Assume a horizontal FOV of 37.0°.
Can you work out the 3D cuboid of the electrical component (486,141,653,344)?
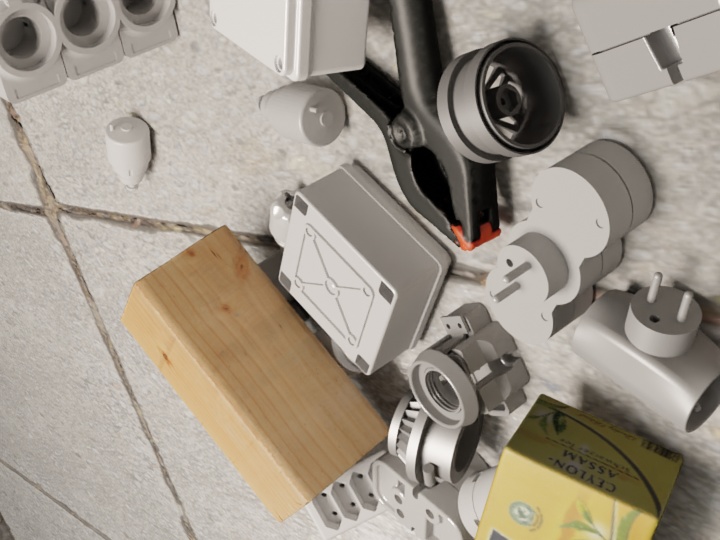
[{"bbox_3d":[0.102,-0.005,0.593,0.052,0.074,0.138,47,148,20],"label":"electrical component"}]

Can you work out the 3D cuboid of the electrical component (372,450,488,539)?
[{"bbox_3d":[0.063,0.169,0.818,0.095,0.059,0.053,35,142,34],"label":"electrical component"}]

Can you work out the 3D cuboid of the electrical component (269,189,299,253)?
[{"bbox_3d":[-0.054,-0.034,0.836,0.035,0.035,0.061,46,150,21],"label":"electrical component"}]

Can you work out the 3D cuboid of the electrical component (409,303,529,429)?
[{"bbox_3d":[0.071,0.070,0.721,0.058,0.057,0.078,-9,109,58],"label":"electrical component"}]

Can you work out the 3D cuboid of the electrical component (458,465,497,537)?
[{"bbox_3d":[0.105,0.163,0.758,0.055,0.055,0.047,56,146,5],"label":"electrical component"}]

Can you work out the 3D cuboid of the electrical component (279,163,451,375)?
[{"bbox_3d":[0.000,0.000,0.764,0.108,0.056,0.108,46,147,21],"label":"electrical component"}]

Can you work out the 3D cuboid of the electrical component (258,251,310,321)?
[{"bbox_3d":[-0.068,0.035,0.905,0.075,0.047,0.083,55,150,6],"label":"electrical component"}]

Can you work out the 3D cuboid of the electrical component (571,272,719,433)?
[{"bbox_3d":[0.159,0.035,0.572,0.077,0.044,0.079,37,143,32],"label":"electrical component"}]

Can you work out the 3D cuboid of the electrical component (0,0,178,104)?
[{"bbox_3d":[-0.222,-0.198,0.822,0.062,0.150,0.089,28,138,43],"label":"electrical component"}]

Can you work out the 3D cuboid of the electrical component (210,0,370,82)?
[{"bbox_3d":[-0.042,-0.182,0.635,0.109,0.056,0.108,42,136,46],"label":"electrical component"}]

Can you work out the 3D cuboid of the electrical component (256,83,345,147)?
[{"bbox_3d":[-0.045,-0.110,0.748,0.078,0.040,0.040,21,133,46],"label":"electrical component"}]

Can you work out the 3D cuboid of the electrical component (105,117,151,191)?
[{"bbox_3d":[-0.215,-0.106,1.003,0.040,0.040,0.078,41,145,28],"label":"electrical component"}]

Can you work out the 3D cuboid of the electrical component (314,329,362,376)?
[{"bbox_3d":[-0.006,0.060,0.839,0.043,0.043,0.081,60,150,-2],"label":"electrical component"}]

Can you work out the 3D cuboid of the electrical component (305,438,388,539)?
[{"bbox_3d":[-0.001,0.180,0.918,0.047,0.083,0.075,61,-172,-4],"label":"electrical component"}]

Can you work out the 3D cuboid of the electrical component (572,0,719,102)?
[{"bbox_3d":[0.141,-0.116,0.457,0.095,0.054,0.059,-9,109,58],"label":"electrical component"}]
